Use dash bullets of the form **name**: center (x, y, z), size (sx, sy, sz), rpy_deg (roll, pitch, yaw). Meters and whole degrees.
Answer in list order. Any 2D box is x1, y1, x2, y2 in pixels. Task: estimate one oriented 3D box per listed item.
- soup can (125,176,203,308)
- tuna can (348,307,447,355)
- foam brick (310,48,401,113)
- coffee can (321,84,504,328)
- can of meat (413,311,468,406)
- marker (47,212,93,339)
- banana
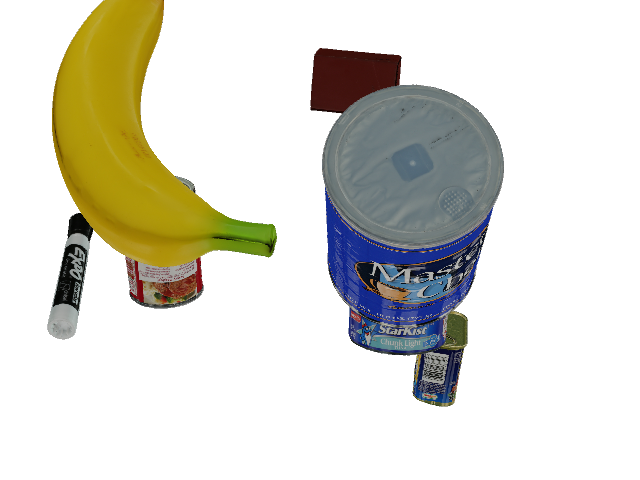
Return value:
- **soup can**: center (-0.143, 0.000, 0.959), size (0.068, 0.102, 0.068), rpy_deg (-1, 25, 0)
- **tuna can**: center (0.067, 0.069, 0.920), size (0.086, 0.034, 0.086), rpy_deg (2, 15, -1)
- **foam brick**: center (0.032, -0.143, 0.966), size (0.078, 0.051, 0.053), rpy_deg (7, 17, 6)
- **coffee can**: center (0.054, -0.016, 0.663), size (0.103, 0.103, 0.140), rpy_deg (0, -24, 2)
- **can of meat**: center (0.144, 0.142, 1.298), size (0.057, 0.084, 0.102), rpy_deg (9, 21, 5)
- **marker**: center (-0.173, 0.021, 0.745), size (0.020, 0.020, 0.121), rpy_deg (0, 39, -4)
- **banana**: center (-0.080, -0.050, 0.455), size (0.069, 0.037, 0.198), rpy_deg (-8, 46, -20)
